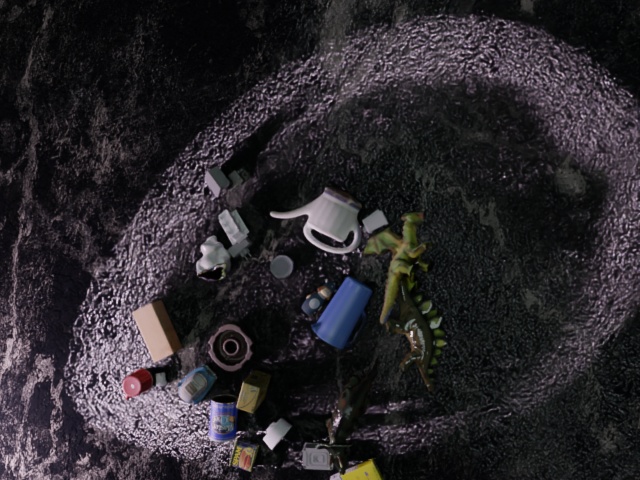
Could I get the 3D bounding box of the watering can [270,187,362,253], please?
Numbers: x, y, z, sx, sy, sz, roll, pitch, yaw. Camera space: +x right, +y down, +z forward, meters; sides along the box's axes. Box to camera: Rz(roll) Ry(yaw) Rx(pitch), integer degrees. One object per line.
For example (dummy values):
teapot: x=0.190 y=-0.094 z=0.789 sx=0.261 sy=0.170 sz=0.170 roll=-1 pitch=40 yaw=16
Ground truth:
watering can: x=0.006 y=-0.095 z=1.888 sx=0.348 sy=0.104 sz=0.224 roll=28 pitch=91 yaw=7

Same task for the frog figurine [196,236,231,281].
frog figurine: x=-0.408 y=0.071 z=1.959 sx=0.136 sy=0.121 sz=0.163 roll=-32 pitch=48 yaw=14

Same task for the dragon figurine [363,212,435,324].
dragon figurine: x=0.261 y=0.070 z=1.840 sx=0.246 sy=0.120 sz=0.412 roll=34 pitch=84 yaw=38
